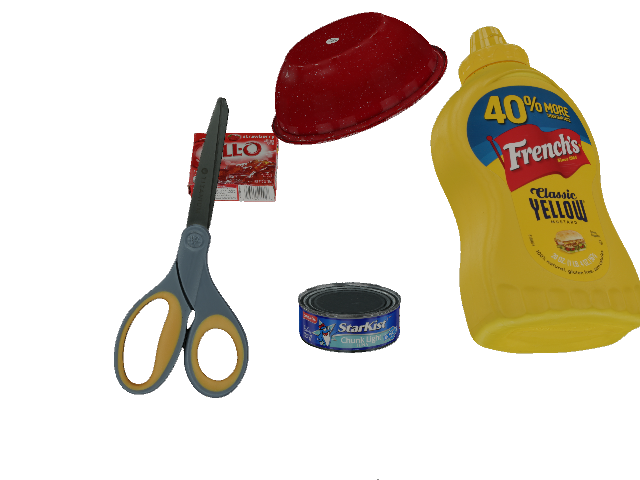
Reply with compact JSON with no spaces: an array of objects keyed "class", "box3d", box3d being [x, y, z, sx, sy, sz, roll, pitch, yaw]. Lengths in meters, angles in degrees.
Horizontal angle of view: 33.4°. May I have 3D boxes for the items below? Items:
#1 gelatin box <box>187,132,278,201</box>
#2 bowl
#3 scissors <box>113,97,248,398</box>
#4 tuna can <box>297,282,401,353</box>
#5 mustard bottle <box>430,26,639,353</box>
[{"class":"gelatin box","box3d":[-0.089,-0.077,1.101,0.089,0.073,0.030,1,-38,1]},{"class":"bowl","box3d":[0.022,-0.147,0.902,0.162,0.055,0.162,-21,28,11]},{"class":"scissors","box3d":[-0.068,0.015,0.703,0.096,0.202,0.016,26,-4,-1]},{"class":"tuna can","box3d":[0.024,0.063,0.888,0.086,0.034,0.086,0,15,0]},{"class":"mustard bottle","box3d":[0.111,-0.036,0.588,0.096,0.191,0.058,1,-27,-20]}]
